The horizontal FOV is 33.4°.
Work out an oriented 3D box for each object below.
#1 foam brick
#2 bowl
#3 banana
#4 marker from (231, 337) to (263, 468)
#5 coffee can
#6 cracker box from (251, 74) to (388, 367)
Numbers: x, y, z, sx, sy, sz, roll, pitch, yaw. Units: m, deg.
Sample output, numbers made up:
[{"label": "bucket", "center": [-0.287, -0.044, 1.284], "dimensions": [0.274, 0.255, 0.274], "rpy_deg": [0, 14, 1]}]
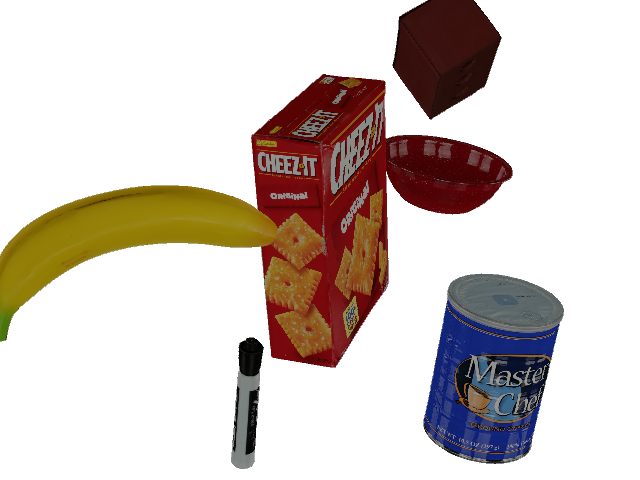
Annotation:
[{"label": "foam brick", "center": [0.088, -0.133, 0.754], "dimensions": [0.053, 0.051, 0.078], "rpy_deg": [-31, -15, -8]}, {"label": "bowl", "center": [0.144, -0.074, 1.271], "dimensions": [0.162, 0.055, 0.162], "rpy_deg": [8, 24, -4]}, {"label": "banana", "center": [-0.124, -0.001, 0.680], "dimensions": [0.197, 0.069, 0.037], "rpy_deg": [-19, 35, -15]}, {"label": "marker", "center": [-0.057, 0.126, 0.829], "dimensions": [0.020, 0.121, 0.020], "rpy_deg": [5, 31, -3]}, {"label": "coffee can", "center": [0.155, 0.114, 0.967], "dimensions": [0.103, 0.140, 0.103], "rpy_deg": [7, 23, -3]}, {"label": "cracker box", "center": [0.008, -0.021, 0.953], "dimensions": [0.072, 0.214, 0.164], "rpy_deg": [8, 29, 19]}]
